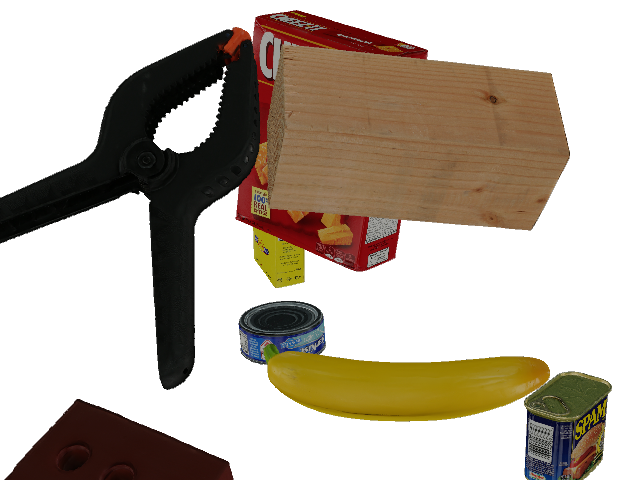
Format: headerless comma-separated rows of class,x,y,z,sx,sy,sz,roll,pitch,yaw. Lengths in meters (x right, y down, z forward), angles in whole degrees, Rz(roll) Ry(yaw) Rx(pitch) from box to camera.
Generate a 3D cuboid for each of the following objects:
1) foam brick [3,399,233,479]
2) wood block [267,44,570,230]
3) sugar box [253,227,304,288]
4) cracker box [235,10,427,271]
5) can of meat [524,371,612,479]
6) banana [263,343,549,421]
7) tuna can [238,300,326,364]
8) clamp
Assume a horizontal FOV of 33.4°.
foam brick,-0.078,0.110,0.428,0.078,0.051,0.052,17,43,22
wood block,0.067,-0.076,0.798,0.206,0.091,0.090,5,-38,-9
sugar box,-0.052,-0.041,1.294,0.048,0.176,0.093,-11,26,-18
cracker box,0.004,-0.096,1.029,0.164,0.214,0.071,24,30,33
can of meat,0.242,0.188,1.049,0.058,0.084,0.101,14,23,37
banana,0.046,0.089,0.693,0.198,0.037,0.069,4,33,16
tuna can,-0.038,0.091,1.058,0.086,0.034,0.086,-3,19,1
clamp,-0.090,-0.029,0.607,0.165,0.210,0.036,35,-16,14
